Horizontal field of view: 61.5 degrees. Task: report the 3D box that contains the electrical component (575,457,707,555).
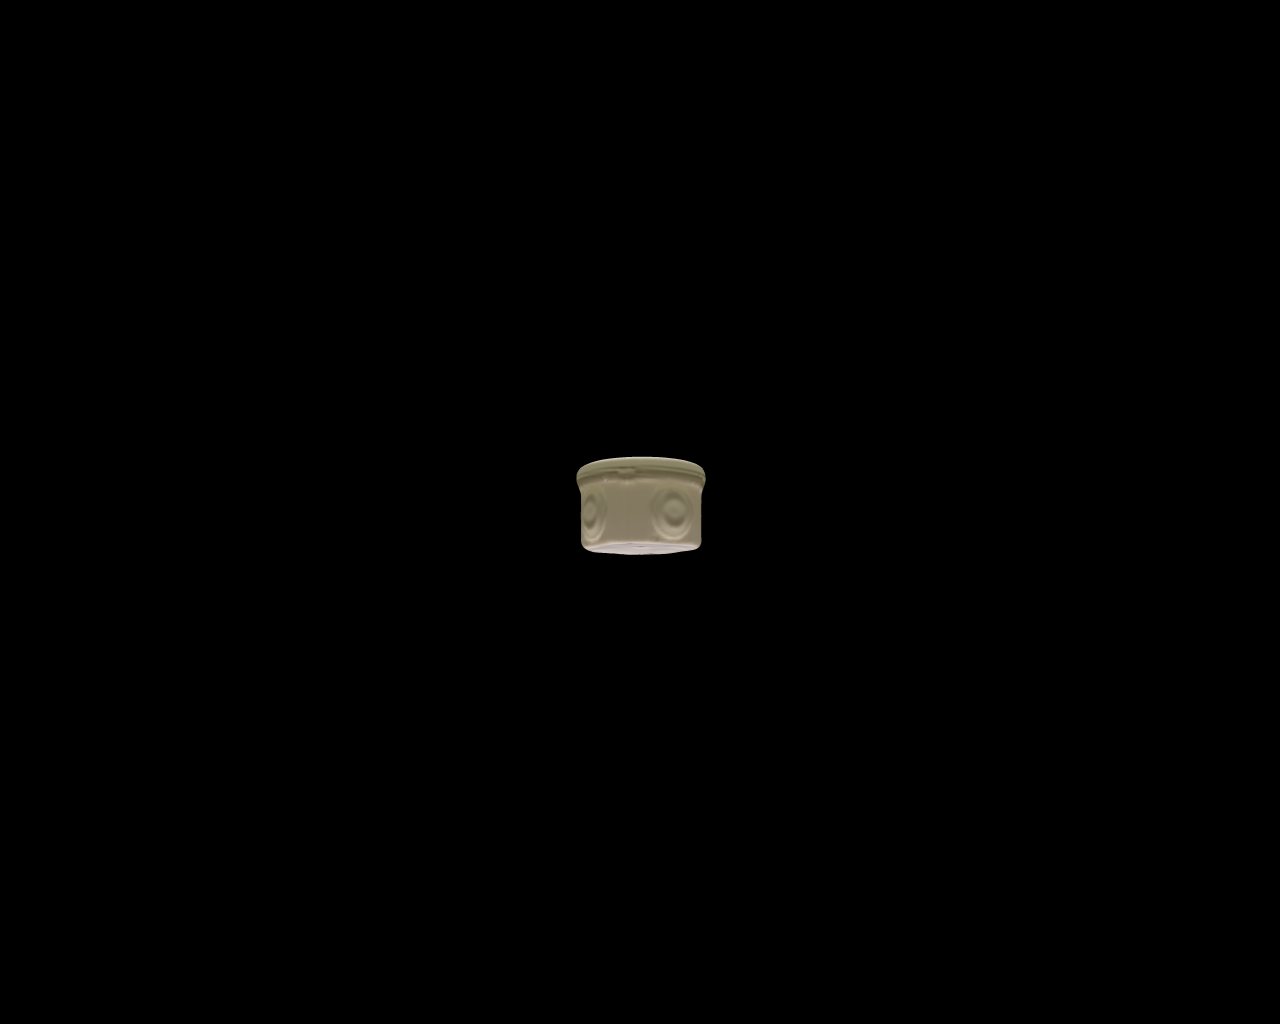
[{"bbox_3d":[0.001,-0.003,0.650,0.080,0.051,0.080,0,-9,0],"label":"electrical component"}]
